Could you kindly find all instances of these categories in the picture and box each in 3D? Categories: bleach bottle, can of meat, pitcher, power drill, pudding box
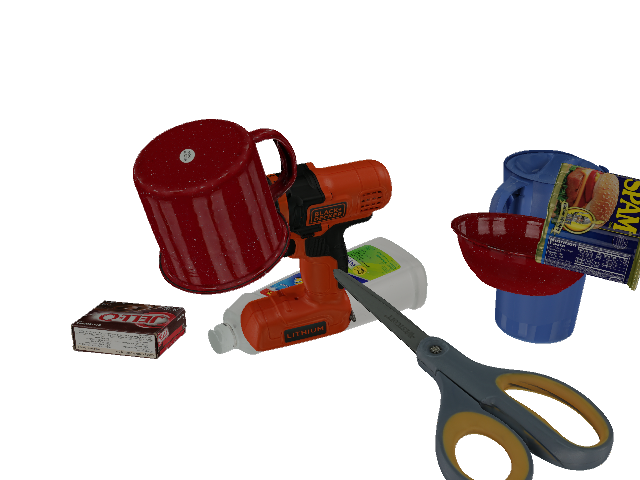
[{"bbox_3d":[-0.007,0.074,1.207,0.250,0.068,0.103,-21,37,-28],"label":"bleach bottle"},{"bbox_3d":[0.232,-0.015,0.891,0.084,0.057,0.102,14,45,15],"label":"can of meat"},{"bbox_3d":[0.288,0.012,1.407,0.149,0.243,0.145,5,24,5],"label":"pitcher"},{"bbox_3d":[-0.031,0.016,0.955,0.184,0.188,0.057,-11,47,-17],"label":"power drill"},{"bbox_3d":[-0.231,0.107,1.293,0.114,0.039,0.090,2,15,15],"label":"pudding box"}]

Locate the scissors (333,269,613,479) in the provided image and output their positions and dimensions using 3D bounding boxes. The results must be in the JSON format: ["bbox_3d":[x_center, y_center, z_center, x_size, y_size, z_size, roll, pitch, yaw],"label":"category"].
[{"bbox_3d":[0.056,0.076,0.572,0.202,0.016,0.096,25,46,33],"label":"scissors"}]

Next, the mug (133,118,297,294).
[{"bbox_3d":[-0.064,-0.032,0.705,0.117,0.081,0.093,-33,43,-20],"label":"mug"}]

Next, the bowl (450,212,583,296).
[{"bbox_3d":[0.214,0.018,1.127,0.162,0.055,0.162,6,17,-2],"label":"bowl"}]
